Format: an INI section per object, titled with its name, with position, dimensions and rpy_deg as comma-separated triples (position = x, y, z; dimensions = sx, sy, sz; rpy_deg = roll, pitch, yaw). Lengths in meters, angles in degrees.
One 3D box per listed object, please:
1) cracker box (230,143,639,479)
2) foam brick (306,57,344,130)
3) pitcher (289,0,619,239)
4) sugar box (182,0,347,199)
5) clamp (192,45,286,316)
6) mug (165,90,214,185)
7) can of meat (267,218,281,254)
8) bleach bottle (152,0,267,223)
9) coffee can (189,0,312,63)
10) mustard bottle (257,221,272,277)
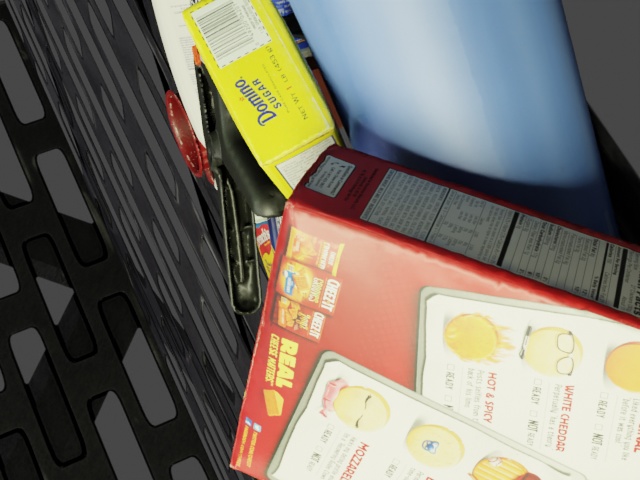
[cracker box]
position = 0.078, 0.067, 0.482
dimensions = 0.214, 0.072, 0.164
rpy_deg = 19, 126, 9
[foam brick]
position = -0.010, -0.109, 0.811
dimensions = 0.051, 0.078, 0.053
rpy_deg = 35, 144, 61
[pitcher]
position = 0.057, -0.091, 0.531
dimensions = 0.149, 0.145, 0.243
rpy_deg = -55, -54, -66
[sugar box]
position = -0.016, -0.062, 0.580
dimensions = 0.093, 0.048, 0.176
rpy_deg = 63, -179, 16
[clamp]
position = -0.065, -0.057, 0.801
dimensions = 0.165, 0.036, 0.210
rpy_deg = 106, 153, -53
[mug]
position = -0.101, -0.111, 1.096
dimensions = 0.093, 0.081, 0.117
rpy_deg = 42, 149, 58
[can of meat]
position = -0.006, 0.001, 0.840
dimensions = 0.102, 0.057, 0.084
rpy_deg = 32, -133, -74
[bleach bottle]
position = -0.085, -0.133, 0.955
dimensions = 0.068, 0.102, 0.251
rpy_deg = -83, -15, -66
[coffee can]
position = -0.048, -0.203, 0.753
dimensions = 0.103, 0.102, 0.140
rpy_deg = -138, 33, -58
[mustard bottle]
position = -0.036, -0.009, 1.062
dimensions = 0.096, 0.058, 0.191
rpy_deg = 14, 124, 70
